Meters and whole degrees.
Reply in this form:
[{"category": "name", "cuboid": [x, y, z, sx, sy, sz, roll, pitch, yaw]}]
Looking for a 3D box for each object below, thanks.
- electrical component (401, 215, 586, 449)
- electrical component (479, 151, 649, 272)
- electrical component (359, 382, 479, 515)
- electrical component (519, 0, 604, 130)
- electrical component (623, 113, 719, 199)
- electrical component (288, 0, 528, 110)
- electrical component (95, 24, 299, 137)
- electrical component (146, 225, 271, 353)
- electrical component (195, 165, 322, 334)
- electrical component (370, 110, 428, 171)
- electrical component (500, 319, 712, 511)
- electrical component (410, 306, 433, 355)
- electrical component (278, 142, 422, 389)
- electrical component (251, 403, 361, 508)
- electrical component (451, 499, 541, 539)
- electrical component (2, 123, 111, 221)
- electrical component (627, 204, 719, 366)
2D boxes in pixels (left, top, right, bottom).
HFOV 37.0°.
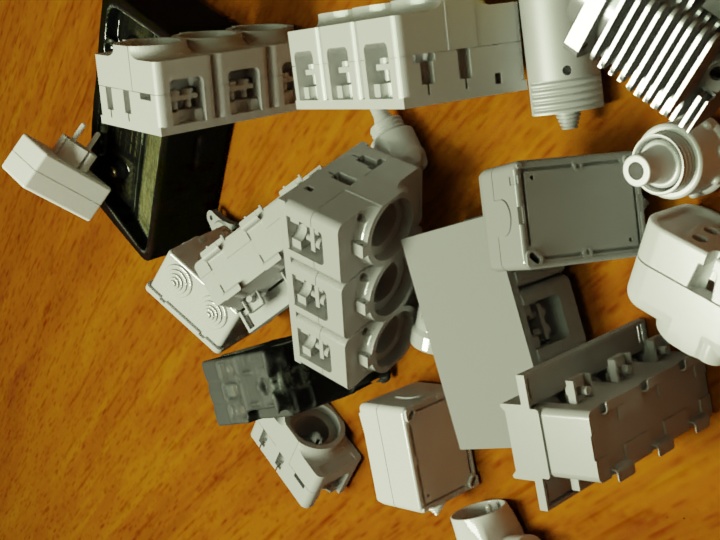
[{"category": "electrical component", "cuboid": [0.097, 0.037, 0.715, 0.089, 0.062, 0.150, -14, 92, 51]}, {"category": "electrical component", "cuboid": [0.124, -0.035, 0.640, 0.061, 0.096, 0.061, 176, 88, -73]}, {"category": "electrical component", "cuboid": [0.044, 0.139, 0.817, 0.061, 0.062, 0.096, -1, 102, 51]}, {"category": "electrical component", "cuboid": [0.121, -0.125, 0.643, 0.043, 0.043, 0.081, 4, 106, 50]}, {"category": "electrical component", "cuboid": [0.170, -0.060, 0.592, 0.048, 0.062, 0.048, 21, 119, 45]}, {"category": "electrical component", "cuboid": [0.025, -0.140, 0.692, 0.150, 0.089, 0.061, 16, 115, 61]}, {"category": "electrical component", "cuboid": [-0.116, -0.151, 0.832, 0.089, 0.150, 0.061, 18, 117, 46]}, {"category": "electrical component", "cuboid": [-0.120, 0.013, 0.930, 0.100, 0.100, 0.048, 41, 122, 11]}, {"category": "electrical component", "cuboid": [-0.064, -0.018, 0.842, 0.121, 0.063, 0.078, -36, 70, 14]}, {"category": "electrical component", "cuboid": [0.023, -0.095, 0.779, 0.035, 0.035, 0.061, -40, 70, 49]}, {"category": "electrical component", "cuboid": [0.147, 0.082, 0.624, 0.063, 0.121, 0.078, -3, 101, 48]}, {"category": "electrical component", "cuboid": [0.059, 0.034, 0.780, 0.040, 0.040, 0.046, 26, 116, 43]}, {"category": "electrical component", "cuboid": [0.000, 0.000, 0.767, 0.062, 0.089, 0.150, 26, 137, 31]}, {"category": "electrical component", "cuboid": [-0.047, 0.150, 0.939, 0.089, 0.050, 0.055, 49, 137, 27]}, {"category": "electrical component", "cuboid": [0.109, 0.210, 0.779, 0.079, 0.043, 0.077, -17, 90, 51]}, {"category": "electrical component", "cuboid": [-0.268, -0.100, 0.991, 0.047, 0.083, 0.075, 36, 92, 39]}, {"category": "electrical component", "cuboid": [0.199, 0.012, 0.591, 0.095, 0.054, 0.059, 35, 128, 38]}]
